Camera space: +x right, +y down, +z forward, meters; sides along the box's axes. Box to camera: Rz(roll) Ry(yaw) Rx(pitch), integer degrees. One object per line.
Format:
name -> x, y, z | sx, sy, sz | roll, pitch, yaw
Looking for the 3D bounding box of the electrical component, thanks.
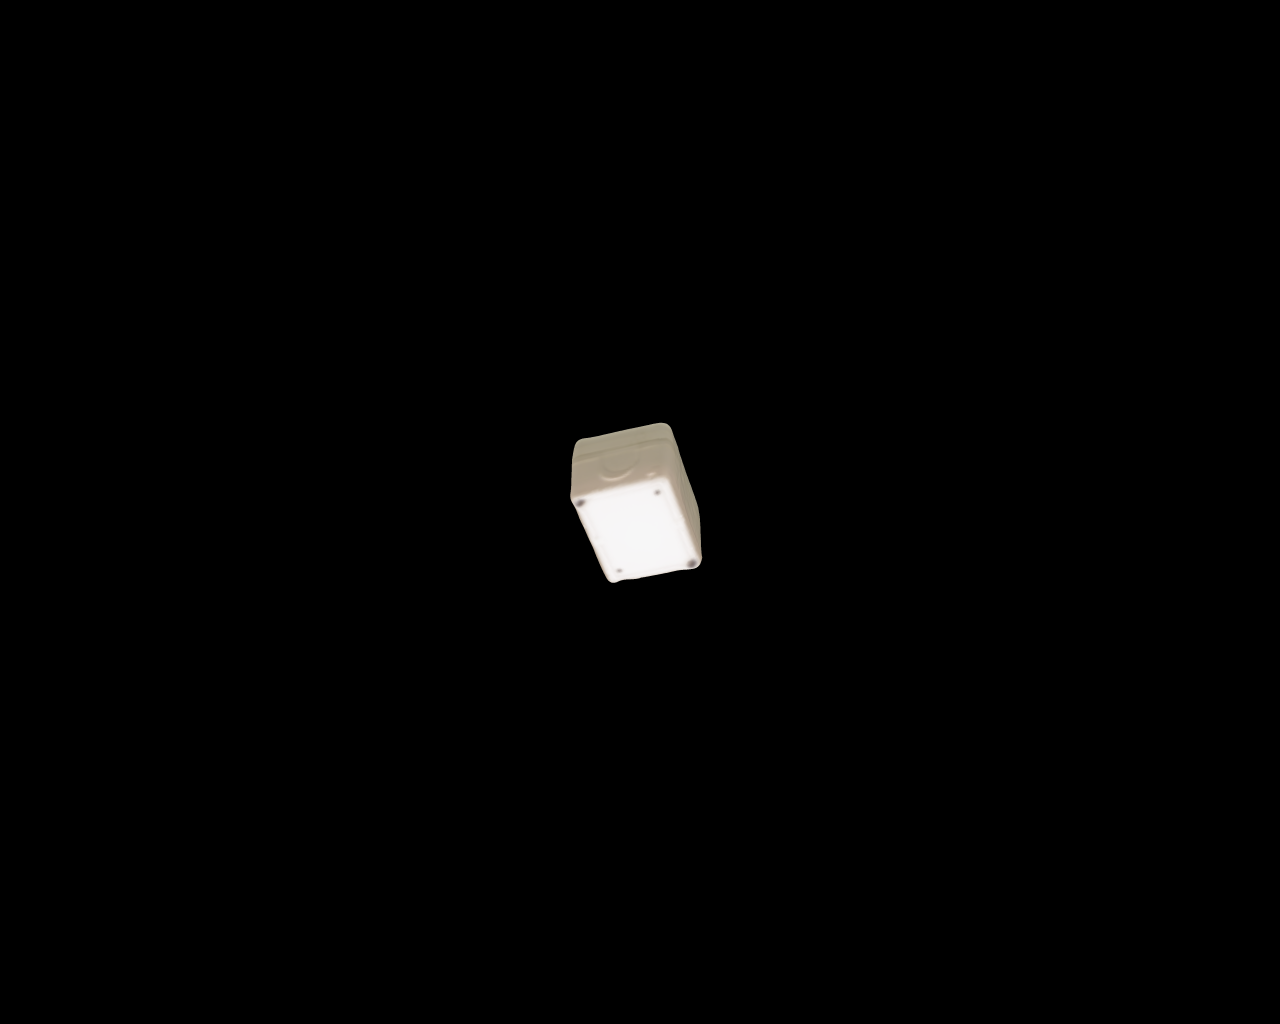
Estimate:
electrical component -> 0.001, -0.003, 0.650 | 0.062, 0.061, 0.096 | -11, -47, 11
